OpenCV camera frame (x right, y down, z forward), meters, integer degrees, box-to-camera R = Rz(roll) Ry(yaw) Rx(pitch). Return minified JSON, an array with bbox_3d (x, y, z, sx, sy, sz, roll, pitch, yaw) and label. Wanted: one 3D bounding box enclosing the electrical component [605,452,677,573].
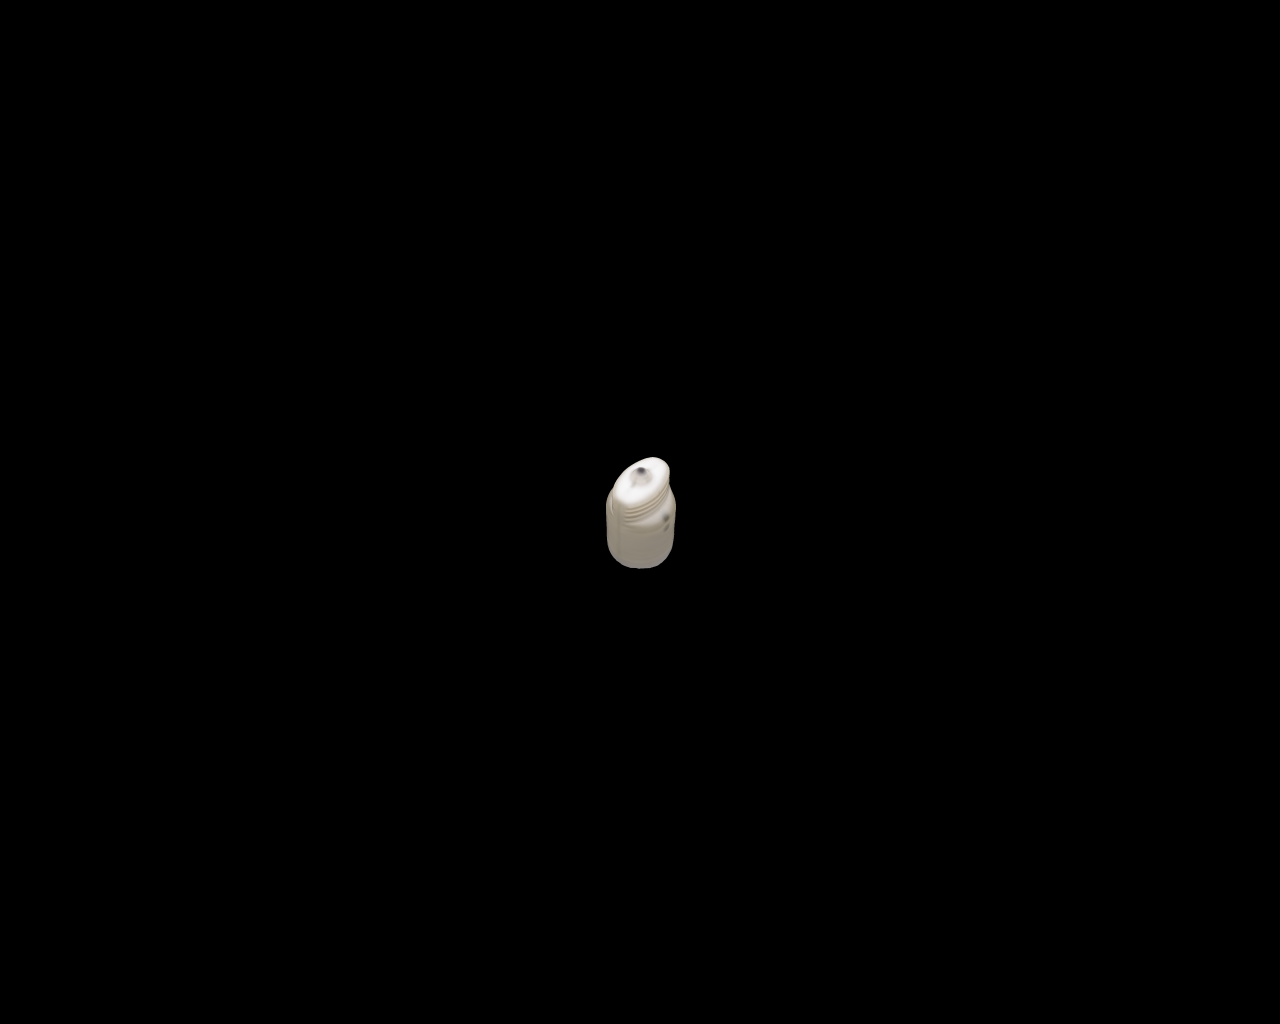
[{"bbox_3d":[0.001,-0.003,0.650,0.043,0.043,0.080,0,-35,0],"label":"electrical component"}]
